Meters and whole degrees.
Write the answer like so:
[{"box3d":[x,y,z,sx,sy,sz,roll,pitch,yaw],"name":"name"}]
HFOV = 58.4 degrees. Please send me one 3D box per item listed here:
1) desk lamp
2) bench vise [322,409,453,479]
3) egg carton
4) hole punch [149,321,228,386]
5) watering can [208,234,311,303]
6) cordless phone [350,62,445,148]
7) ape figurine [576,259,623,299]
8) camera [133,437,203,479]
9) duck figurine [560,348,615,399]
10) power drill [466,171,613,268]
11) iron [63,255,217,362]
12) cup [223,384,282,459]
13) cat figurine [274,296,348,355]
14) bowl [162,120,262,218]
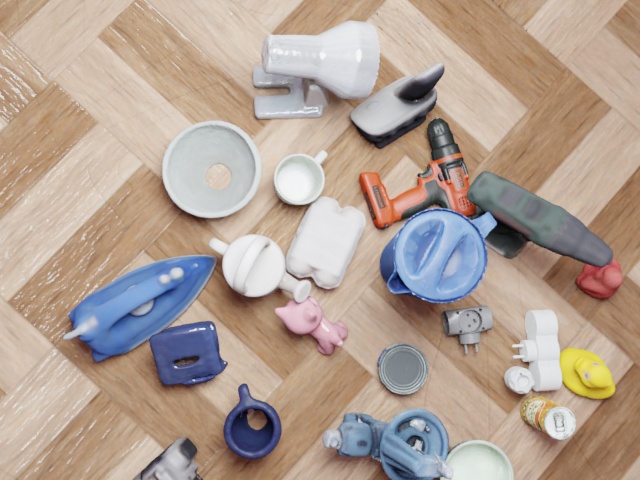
[{"box3d":[-0.015,-0.274,0.940,0.203,0.213,0.118,-4,85,-3],"name":"desk lamp"},{"box3d":[0.114,0.336,0.888,0.207,0.219,0.121,-12,85,-3],"name":"bench vise"},{"box3d":[0.009,0.004,0.989,0.107,0.069,0.150,23,84,0],"name":"egg carton"},{"box3d":[-0.217,0.190,0.951,0.108,0.091,0.101,-12,85,-3],"name":"hole punch"},{"box3d":[-0.097,0.043,0.918,0.173,0.194,0.101,6,85,-2],"name":"watering can"},{"box3d":[0.132,-0.236,0.957,0.147,0.185,0.094,-36,87,-5],"name":"cordless phone"},{"box3d":[0.493,0.065,0.993,0.078,0.092,0.076,-15,86,-3],"name":"ape figurine"},{"box3d":[-0.238,0.419,0.925,0.143,0.100,0.137,-42,88,-5],"name":"camera"},{"box3d":[0.467,0.232,0.980,0.104,0.086,0.077,40,85,2],"name":"duck figurine"},{"box3d":[0.334,-0.024,0.935,0.229,0.208,0.076,33,84,1],"name":"power drill"},{"box3d":[-0.289,0.093,0.931,0.258,0.141,0.118,-33,87,-5],"name":"iron"},{"box3d":[-0.111,0.290,0.945,0.091,0.095,0.118,-15,86,-4],"name":"cup"},{"box3d":[-0.011,0.138,0.951,0.128,0.117,0.067,38,85,1],"name":"cat figurine"},{"box3d":[-0.181,-0.115,0.988,0.167,0.074,0.167,0,85,-2],"name":"bowl"}]
